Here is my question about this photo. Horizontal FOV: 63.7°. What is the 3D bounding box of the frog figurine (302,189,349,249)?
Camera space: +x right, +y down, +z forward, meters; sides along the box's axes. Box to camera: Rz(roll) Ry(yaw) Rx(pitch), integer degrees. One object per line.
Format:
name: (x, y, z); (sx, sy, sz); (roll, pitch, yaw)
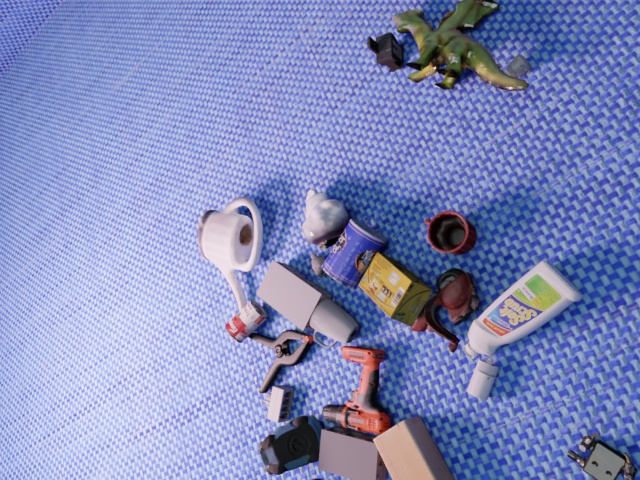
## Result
frog figurine: (0.004, -0.067, 1.329); (0.135, 0.123, 0.161); (-39, 71, 43)

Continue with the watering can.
watering can: (-0.262, 0.042, 1.495); (0.225, 0.104, 0.346); (11, 95, 36)

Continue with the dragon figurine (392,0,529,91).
dragon figurine: (0.334, -0.477, 1.215); (0.414, 0.121, 0.244); (24, 85, 35)
